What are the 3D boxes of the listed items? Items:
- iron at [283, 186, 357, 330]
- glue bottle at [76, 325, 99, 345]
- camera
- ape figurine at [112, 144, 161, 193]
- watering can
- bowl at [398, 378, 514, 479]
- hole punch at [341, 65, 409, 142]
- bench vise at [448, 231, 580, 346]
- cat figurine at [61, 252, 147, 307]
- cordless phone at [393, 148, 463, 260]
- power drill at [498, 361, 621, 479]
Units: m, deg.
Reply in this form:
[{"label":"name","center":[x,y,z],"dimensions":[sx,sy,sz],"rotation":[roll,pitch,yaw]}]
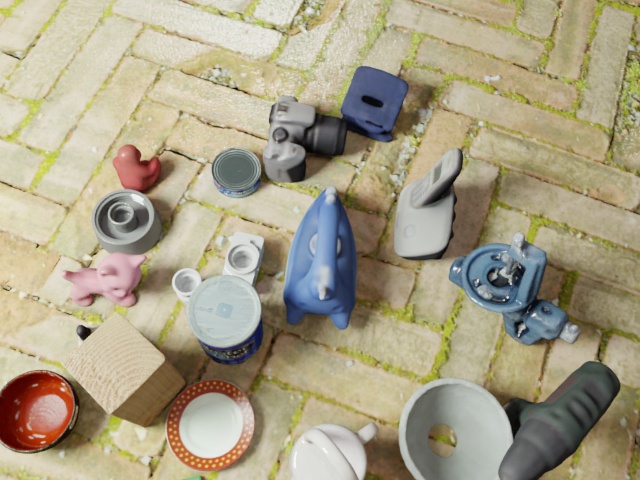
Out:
[{"label":"iron","center":[0.008,0.003,0.907],"dimensions":[0.118,0.141,0.258],"rotation":[5,67,-3]},{"label":"glue bottle","center":[-0.311,0.147,0.802],"dimensions":[0.037,0.173,0.078],"rotation":[17,67,2]},{"label":"camera","center":[-0.023,-0.180,1.001],"dimensions":[0.137,0.101,0.143],"rotation":[9,67,-1]},{"label":"ape figurine","center":[-0.312,-0.127,0.958],"dimensions":[0.077,0.092,0.076],"rotation":[19,67,3]},{"label":"watering can","center":[0.007,0.301,0.756],"dimensions":[0.101,0.194,0.173],"rotation":[32,69,8]},{"label":"bowl","center":[0.191,0.291,0.841],"dimensions":[0.167,0.075,0.167],"rotation":[2,68,-4]},{"label":"hole punch","center":[0.099,-0.248,1.045],"dimensions":[0.108,0.091,0.101],"rotation":[21,67,4]},{"label":"bench vise","center":[0.313,0.064,0.866],"dimensions":[0.207,0.220,0.121],"rotation":[22,68,4]},{"label":"cat figurine","center":[-0.324,0.055,0.868],"dimensions":[0.128,0.118,0.067],"rotation":[0,68,-5]},{"label":"cordless phone","center":[0.182,-0.055,0.922],"dimensions":[0.094,0.185,0.147],"rotation":[8,67,-1]},{"label":"power drill","center":[0.301,0.262,0.790],"dimensions":[0.230,0.208,0.075],"rotation":[-36,75,-17]}]
